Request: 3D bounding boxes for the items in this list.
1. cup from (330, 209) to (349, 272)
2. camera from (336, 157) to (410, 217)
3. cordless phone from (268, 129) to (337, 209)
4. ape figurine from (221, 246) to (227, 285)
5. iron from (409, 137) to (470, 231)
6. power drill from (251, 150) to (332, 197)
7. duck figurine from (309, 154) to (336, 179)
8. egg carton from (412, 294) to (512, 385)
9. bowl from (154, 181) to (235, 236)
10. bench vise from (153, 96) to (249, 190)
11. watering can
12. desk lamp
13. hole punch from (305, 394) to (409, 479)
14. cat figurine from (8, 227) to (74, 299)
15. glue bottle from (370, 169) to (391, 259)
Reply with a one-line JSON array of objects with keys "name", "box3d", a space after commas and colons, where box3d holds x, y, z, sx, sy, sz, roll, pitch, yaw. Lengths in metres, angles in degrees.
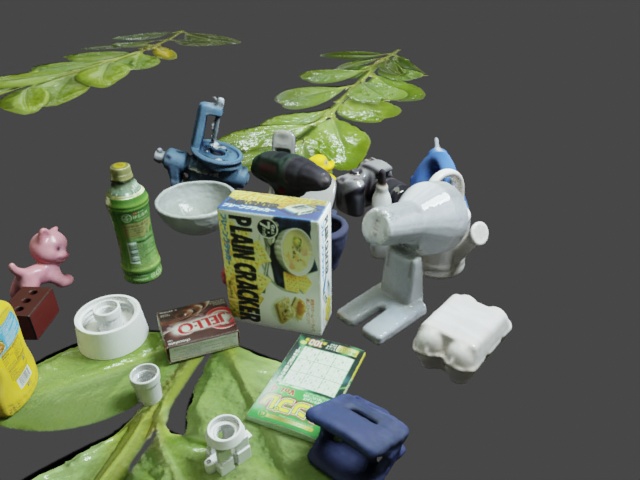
[{"name": "cup", "box3d": [0.010, 0.004, 1.060, 0.091, 0.095, 0.118, 8, 33, 14]}, {"name": "camera", "box3d": [0.124, -0.111, 1.236, 0.143, 0.101, 0.136, -23, 38, -31]}, {"name": "cordless phone", "box3d": [-0.039, -0.136, 1.202, 0.147, 0.185, 0.094, 6, 33, 12]}, {"name": "ape figurine", "box3d": [-0.151, 0.036, 1.016, 0.076, 0.092, 0.078, 9, 33, 16]}, {"name": "iron", "box3d": [0.259, -0.104, 1.184, 0.118, 0.141, 0.258, -3, 32, -3]}, {"name": "power drill", "box3d": [-0.050, -0.068, 1.070, 0.076, 0.209, 0.228, -22, 37, -30]}, {"name": "duck figurine", "box3d": [-0.009, -0.156, 1.327, 0.105, 0.086, 0.077, -12, 33, -17]}, {"name": "egg carton", "box3d": [0.212, 0.143, 0.854, 0.107, 0.069, 0.151, 23, 39, 33]}, {"name": "bowl", "box3d": [-0.252, -0.057, 1.184, 0.167, 0.075, 0.167, -1, 32, 1]}, {"name": "bench vise", "box3d": [-0.271, -0.209, 1.293, 0.208, 0.220, 0.121, -11, 33, -16]}, {"name": "watering can", "box3d": [0.224, -0.033, 1.020, 0.172, 0.194, 0.101, 19, 37, 30]}, {"name": "desk lamp", "box3d": [0.132, 0.024, 0.911, 0.204, 0.214, 0.117, -28, 41, -36]}, {"name": "hole punch", "box3d": [0.044, 0.231, 0.695, 0.108, 0.091, 0.101, 21, 38, 32]}, {"name": "cat figurine", "box3d": [-0.488, 0.034, 1.003, 0.067, 0.118, 0.128, 13, 34, 22]}, {"name": "glue bottle", "box3d": [0.114, -0.054, 1.076, 0.037, 0.173, 0.078, -2, 32, -1]}]
